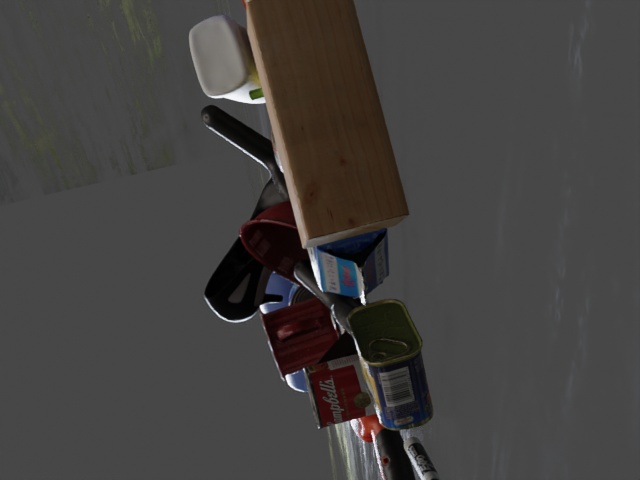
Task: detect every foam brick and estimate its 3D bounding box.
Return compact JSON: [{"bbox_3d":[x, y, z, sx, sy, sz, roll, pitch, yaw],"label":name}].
[{"bbox_3d":[0.032,0.150,1.231,0.078,0.053,0.051,-45,-23,-46],"label":"foam brick"}]

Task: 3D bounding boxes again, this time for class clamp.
[{"bbox_3d":[-0.031,-0.096,1.277,0.210,0.036,0.164,48,-145,5],"label":"clamp"},{"bbox_3d":[0.031,0.075,1.136,0.039,0.120,0.171,-58,16,4],"label":"clamp"}]

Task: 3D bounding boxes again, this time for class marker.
[{"bbox_3d":[0.107,0.233,1.077,0.121,0.020,0.020,-121,18,-73],"label":"marker"}]

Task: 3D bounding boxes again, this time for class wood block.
[{"bbox_3d":[0.004,-0.106,0.922,0.091,0.090,0.206,124,132,-83],"label":"wood block"}]

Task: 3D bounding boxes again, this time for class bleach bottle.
[{"bbox_3d":[-0.087,-0.220,1.412,0.250,0.068,0.102,9,-118,-71],"label":"bleach bottle"}]

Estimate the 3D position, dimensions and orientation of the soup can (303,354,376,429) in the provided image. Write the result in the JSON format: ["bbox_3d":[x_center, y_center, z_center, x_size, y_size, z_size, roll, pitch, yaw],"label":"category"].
[{"bbox_3d":[0.039,0.158,1.147,0.068,0.102,0.068,166,90,-85],"label":"soup can"}]

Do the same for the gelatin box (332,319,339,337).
[{"bbox_3d":[0.032,0.118,1.417,0.073,0.030,0.089,104,166,-73],"label":"gelatin box"}]

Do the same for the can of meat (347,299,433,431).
[{"bbox_3d":[0.067,0.118,1.007,0.102,0.057,0.084,-112,8,-62],"label":"can of meat"}]

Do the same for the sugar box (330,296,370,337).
[{"bbox_3d":[0.027,0.059,1.334,0.093,0.048,0.176,80,175,-45],"label":"sugar box"}]

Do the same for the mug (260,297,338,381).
[{"bbox_3d":[-0.023,0.116,1.326,0.117,0.081,0.093,75,176,-73],"label":"mug"}]

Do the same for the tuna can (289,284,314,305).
[{"bbox_3d":[-0.001,0.087,1.480,0.034,0.086,0.086,-112,9,-72],"label":"tuna can"}]

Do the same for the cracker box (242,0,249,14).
[{"bbox_3d":[-0.060,-0.327,1.127,0.164,0.072,0.214,-109,7,-52],"label":"cracker box"}]

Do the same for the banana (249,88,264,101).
[{"bbox_3d":[-0.026,-0.170,1.190,0.037,0.069,0.198,67,167,-8],"label":"banana"}]

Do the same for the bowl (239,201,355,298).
[{"bbox_3d":[-0.008,0.001,1.208,0.162,0.162,0.055,87,-155,-64],"label":"bowl"}]

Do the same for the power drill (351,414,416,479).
[{"bbox_3d":[0.087,0.277,1.207,0.184,0.057,0.188,94,160,-61],"label":"power drill"}]

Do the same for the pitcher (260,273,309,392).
[{"bbox_3d":[-0.021,0.091,1.579,0.145,0.149,0.243,24,132,64],"label":"pitcher"}]
